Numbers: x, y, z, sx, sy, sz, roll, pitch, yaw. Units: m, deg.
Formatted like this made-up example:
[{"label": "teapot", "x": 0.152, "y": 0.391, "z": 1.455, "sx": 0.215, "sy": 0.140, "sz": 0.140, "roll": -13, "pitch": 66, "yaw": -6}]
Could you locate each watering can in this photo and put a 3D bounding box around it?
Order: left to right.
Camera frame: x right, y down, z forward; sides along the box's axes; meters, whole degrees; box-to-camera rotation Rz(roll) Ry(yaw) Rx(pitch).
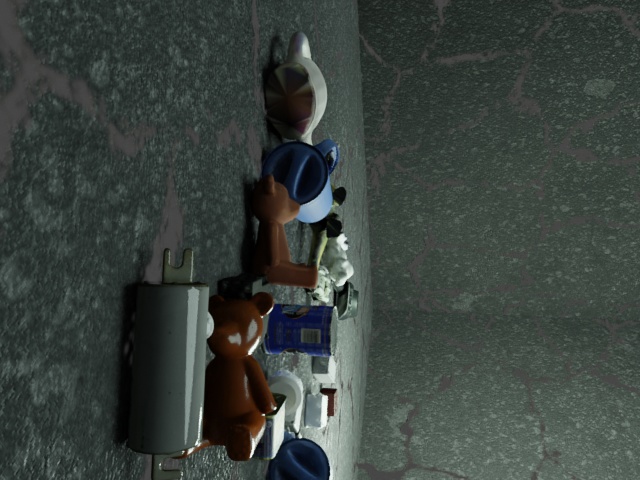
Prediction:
[{"label": "watering can", "x": -0.039, "y": -0.270, "z": 1.122, "sx": 0.228, "sy": 0.104, "sz": 0.342, "roll": -62, "pitch": 150, "yaw": -66}]

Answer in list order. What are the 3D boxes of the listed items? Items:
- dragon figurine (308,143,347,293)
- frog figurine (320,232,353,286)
[{"label": "dragon figurine", "x": 0.004, "y": -0.072, "z": 1.437, "sx": 0.243, "sy": 0.122, "sz": 0.410, "roll": -42, "pitch": 142, "yaw": -88}, {"label": "frog figurine", "x": 0.039, "y": 0.066, "z": 1.540, "sx": 0.134, "sy": 0.122, "sz": 0.163, "roll": 107, "pitch": -10, "yaw": -59}]
